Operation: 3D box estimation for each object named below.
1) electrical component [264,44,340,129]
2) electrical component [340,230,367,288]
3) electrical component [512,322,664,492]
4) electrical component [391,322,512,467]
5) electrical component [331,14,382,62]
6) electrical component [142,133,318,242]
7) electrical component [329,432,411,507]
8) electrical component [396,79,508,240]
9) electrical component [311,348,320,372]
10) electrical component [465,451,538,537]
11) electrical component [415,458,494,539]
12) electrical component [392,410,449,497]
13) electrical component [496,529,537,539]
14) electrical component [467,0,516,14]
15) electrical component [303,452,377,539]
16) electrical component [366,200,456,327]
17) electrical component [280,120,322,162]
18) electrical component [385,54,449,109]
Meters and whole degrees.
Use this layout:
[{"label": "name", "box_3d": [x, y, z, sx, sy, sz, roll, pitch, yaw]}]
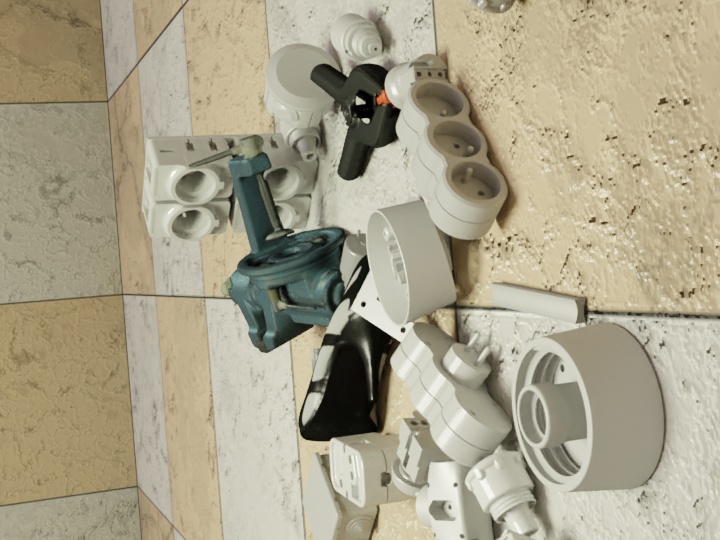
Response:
[{"label": "electrical component", "box_3d": [-0.062, -0.194, 1.135, 0.051, 0.080, 0.080, 117, 144, -64]}, {"label": "electrical component", "box_3d": [0.000, 0.000, 1.064, 0.040, 0.040, 0.078, -117, 30, -46]}, {"label": "electrical component", "box_3d": [0.136, 0.090, 0.687, 0.108, 0.060, 0.108, 175, 90, -70]}, {"label": "electrical component", "box_3d": [0.079, 0.084, 0.856, 0.073, 0.052, 0.138, -58, 35, 20]}, {"label": "electrical component", "box_3d": [0.001, -0.217, 1.015, 0.078, 0.040, 0.040, -132, 42, -59]}, {"label": "electrical component", "box_3d": [-0.149, -0.095, 1.235, 0.060, 0.186, 0.105, -114, 28, -42]}, {"label": "electrical component", "box_3d": [0.014, 0.191, 1.040, 0.095, 0.059, 0.053, -175, 81, -69]}, {"label": "electrical component", "box_3d": [0.066, -0.078, 0.852, 0.073, 0.052, 0.138, 111, 148, -49]}, {"label": "electrical component", "box_3d": [-0.026, 0.098, 1.141, 0.040, 0.046, 0.040, 175, 90, -74]}, {"label": "electrical component", "box_3d": [0.111, 0.169, 0.800, 0.062, 0.048, 0.048, 63, 151, 30]}, {"label": "electrical component", "box_3d": [0.073, 0.195, 0.889, 0.079, 0.043, 0.077, -15, 80, 52]}, {"label": "electrical component", "box_3d": [0.055, 0.165, 0.946, 0.066, 0.048, 0.055, -125, 43, -54]}, {"label": "electrical component", "box_3d": [0.116, 0.233, 0.757, 0.061, 0.061, 0.096, -49, 35, 20]}, {"label": "electrical component", "box_3d": [0.099, -0.213, 0.749, 0.062, 0.048, 0.048, -48, 49, 54]}, {"label": "electrical component", "box_3d": [-0.022, 0.255, 1.164, 0.099, 0.048, 0.099, -116, 29, -44]}, {"label": "electrical component", "box_3d": [0.041, -0.007, 0.893, 0.099, 0.064, 0.099, 161, 90, -88]}, {"label": "electrical component", "box_3d": [-0.063, -0.149, 1.198, 0.043, 0.043, 0.062, 111, 147, -49]}, {"label": "electrical component", "box_3d": [0.048, -0.158, 0.903, 0.046, 0.040, 0.040, -15, 80, 63]}]
